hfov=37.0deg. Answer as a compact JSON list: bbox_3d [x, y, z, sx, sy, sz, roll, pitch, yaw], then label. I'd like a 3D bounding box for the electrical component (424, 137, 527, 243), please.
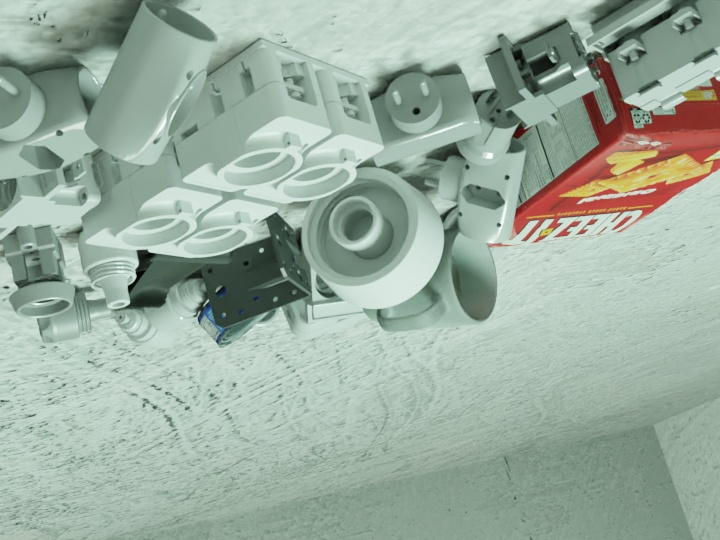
[{"bbox_3d":[0.089,-0.070,0.861,0.079,0.077,0.043,17,-151,21],"label":"electrical component"}]

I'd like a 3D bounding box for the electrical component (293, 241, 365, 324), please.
[{"bbox_3d":[0.000,0.000,0.985,0.121,0.078,0.063,-7,-170,-25],"label":"electrical component"}]

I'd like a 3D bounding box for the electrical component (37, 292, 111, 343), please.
[{"bbox_3d":[-0.249,0.038,0.935,0.062,0.043,0.043,-11,162,-18],"label":"electrical component"}]

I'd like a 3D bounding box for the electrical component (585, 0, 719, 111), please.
[{"bbox_3d":[0.222,-0.158,0.700,0.121,0.063,0.079,-28,159,35],"label":"electrical component"}]

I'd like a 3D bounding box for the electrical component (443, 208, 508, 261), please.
[{"bbox_3d":[0.092,-0.016,1.043,0.074,0.052,0.138,2,156,-44],"label":"electrical component"}]

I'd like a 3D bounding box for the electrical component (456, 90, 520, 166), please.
[{"bbox_3d":[0.096,-0.106,0.795,0.040,0.040,0.046,-10,156,-18],"label":"electrical component"}]

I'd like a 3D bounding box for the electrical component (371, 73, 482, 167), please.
[{"bbox_3d":[0.038,-0.108,0.729,0.077,0.043,0.079,-17,162,6],"label":"electrical component"}]

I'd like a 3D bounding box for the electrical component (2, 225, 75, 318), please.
[{"bbox_3d":[-0.243,0.004,0.812,0.048,0.055,0.066,-13,162,-8],"label":"electrical component"}]

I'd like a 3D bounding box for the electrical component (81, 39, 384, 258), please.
[{"bbox_3d":[-0.089,-0.068,0.715,0.186,0.060,0.105,-27,159,32],"label":"electrical component"}]

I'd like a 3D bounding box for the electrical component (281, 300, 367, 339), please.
[{"bbox_3d":[-0.027,0.027,1.056,0.095,0.053,0.059,-20,164,-15],"label":"electrical component"}]

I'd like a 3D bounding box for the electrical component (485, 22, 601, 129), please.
[{"bbox_3d":[0.127,-0.133,0.732,0.064,0.042,0.081,-24,162,20],"label":"electrical component"}]

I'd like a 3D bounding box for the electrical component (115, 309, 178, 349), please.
[{"bbox_3d":[-0.204,0.051,1.016,0.040,0.040,0.078,-21,162,17],"label":"electrical component"}]

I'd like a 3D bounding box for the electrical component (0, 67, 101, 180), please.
[{"bbox_3d":[-0.189,-0.087,0.598,0.077,0.043,0.079,-18,162,8],"label":"electrical component"}]

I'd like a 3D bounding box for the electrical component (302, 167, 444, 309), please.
[{"bbox_3d":[0.006,-0.029,0.848,0.108,0.108,0.060,-21,156,16],"label":"electrical component"}]

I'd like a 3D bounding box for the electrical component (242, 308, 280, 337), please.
[{"bbox_3d":[-0.111,0.043,1.073,0.044,0.044,0.065,-7,165,-26],"label":"electrical component"}]

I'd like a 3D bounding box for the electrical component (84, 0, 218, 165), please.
[{"bbox_3d":[-0.109,-0.105,0.590,0.077,0.044,0.079,-59,-177,21],"label":"electrical component"}]

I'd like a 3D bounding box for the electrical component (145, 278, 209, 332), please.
[{"bbox_3d":[-0.162,0.028,0.982,0.078,0.040,0.040,-28,159,34],"label":"electrical component"}]

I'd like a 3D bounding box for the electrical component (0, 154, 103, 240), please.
[{"bbox_3d":[-0.205,-0.054,0.690,0.081,0.042,0.064,-29,160,37],"label":"electrical component"}]

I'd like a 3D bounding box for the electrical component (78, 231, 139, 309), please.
[{"bbox_3d":[-0.192,-0.002,0.828,0.043,0.062,0.043,-14,163,-5],"label":"electrical component"}]
